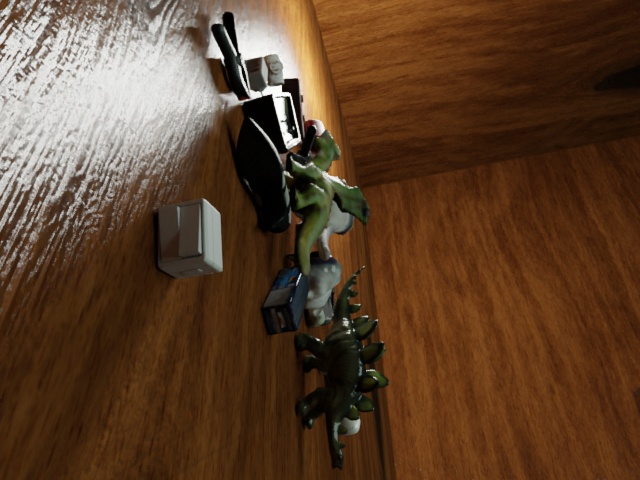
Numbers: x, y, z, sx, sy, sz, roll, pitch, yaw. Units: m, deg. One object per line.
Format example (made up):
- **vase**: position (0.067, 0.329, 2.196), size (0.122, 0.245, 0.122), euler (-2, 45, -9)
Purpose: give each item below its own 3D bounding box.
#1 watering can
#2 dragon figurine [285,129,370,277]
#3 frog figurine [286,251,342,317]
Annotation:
- **watering can**: position (0.004, -0.066, 1.314), size (0.222, 0.103, 0.355), euler (21, 35, -46)
- **dragon figurine**: position (0.020, -0.091, 1.194), size (0.120, 0.242, 0.419), euler (-47, -134, 48)
- **frog figurine**: position (-0.011, 0.111, 1.226), size (0.138, 0.123, 0.158), euler (-11, 100, -48)
